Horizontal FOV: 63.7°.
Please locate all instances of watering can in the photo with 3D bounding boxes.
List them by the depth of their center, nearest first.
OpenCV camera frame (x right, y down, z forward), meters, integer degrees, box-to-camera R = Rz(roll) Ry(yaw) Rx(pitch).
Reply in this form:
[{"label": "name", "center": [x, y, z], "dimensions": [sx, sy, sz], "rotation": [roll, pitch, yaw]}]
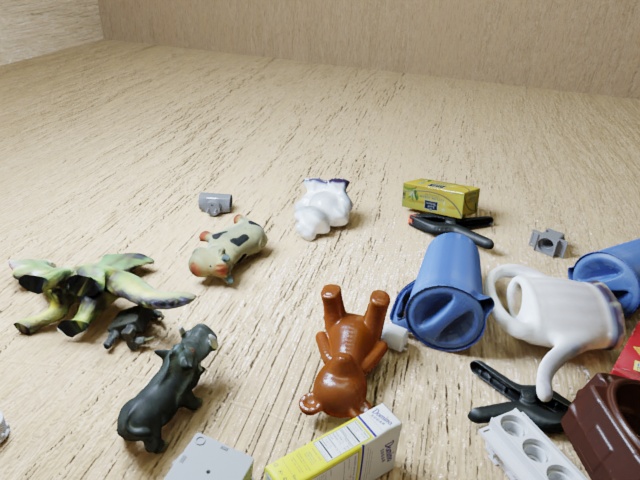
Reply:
[{"label": "watering can", "center": [0.410, 0.148, 0.882], "dimensions": [0.224, 0.102, 0.355], "rotation": [5, 30, 0]}]

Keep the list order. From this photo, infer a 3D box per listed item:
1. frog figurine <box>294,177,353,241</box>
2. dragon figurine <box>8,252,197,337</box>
[{"label": "frog figurine", "center": [0.004, -0.062, 1.227], "dimensions": [0.137, 0.120, 0.162], "rotation": [14, 66, 1]}, {"label": "dragon figurine", "center": [-0.388, 0.066, 0.935], "dimensions": [0.410, 0.120, 0.247], "rotation": [0, 21, 6]}]
